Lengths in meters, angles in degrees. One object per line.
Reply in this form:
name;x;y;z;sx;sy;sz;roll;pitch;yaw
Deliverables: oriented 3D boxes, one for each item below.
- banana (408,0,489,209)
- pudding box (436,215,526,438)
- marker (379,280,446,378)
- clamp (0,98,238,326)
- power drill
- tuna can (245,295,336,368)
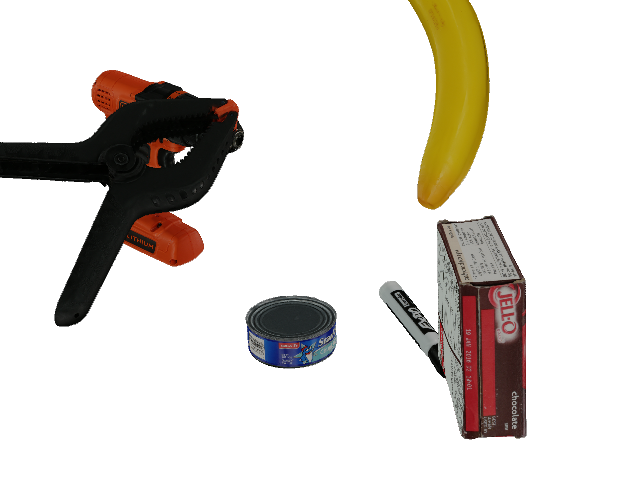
banana;0.085;-0.119;0.752;0.070;0.198;0.037;-14;-18;11
pudding box;0.089;0.045;0.594;0.039;0.090;0.113;-3;19;-1
marker;0.077;0.068;0.827;0.020;0.020;0.121;0;27;-22
clamp;-0.141;-0.038;0.759;0.209;0.165;0.036;-25;-24;-22
power drill;-0.157;-0.071;1.102;0.185;0.188;0.057;24;35;29
tuna can;-0.027;0.086;1.009;0.086;0.034;0.086;-1;24;0
